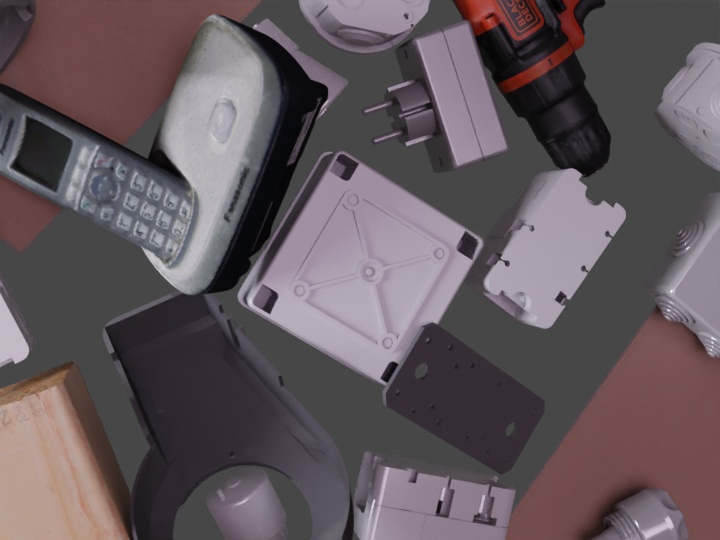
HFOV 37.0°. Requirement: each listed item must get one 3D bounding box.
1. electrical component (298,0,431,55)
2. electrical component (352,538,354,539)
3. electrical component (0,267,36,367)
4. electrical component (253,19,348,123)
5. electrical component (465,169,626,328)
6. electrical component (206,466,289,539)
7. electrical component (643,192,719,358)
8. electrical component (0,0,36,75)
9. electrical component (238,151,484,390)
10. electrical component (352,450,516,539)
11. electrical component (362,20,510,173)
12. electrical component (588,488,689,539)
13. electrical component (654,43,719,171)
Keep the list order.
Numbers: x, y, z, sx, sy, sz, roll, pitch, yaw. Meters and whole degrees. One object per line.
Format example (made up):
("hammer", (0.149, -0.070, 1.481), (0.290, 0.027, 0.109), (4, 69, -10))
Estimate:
("electrical component", (0.005, -0.173, 0.647), (0.080, 0.051, 0.080), (-1, 92, -12))
("electrical component", (-0.015, 0.217, 0.661), (0.083, 0.047, 0.075), (-42, 100, -8))
("electrical component", (-0.225, 0.016, 0.602), (0.050, 0.056, 0.089), (-27, 97, -10))
("electrical component", (-0.045, -0.118, 0.644), (0.065, 0.044, 0.044), (42, 84, -6))
("electrical component", (0.114, -0.014, 0.675), (0.050, 0.056, 0.089), (37, 85, -11))
("electrical component", (-0.063, 0.156, 0.652), (0.040, 0.040, 0.078), (-27, 110, -10))
("electrical component", (0.248, 0.005, 0.709), (0.100, 0.048, 0.099), (38, 84, -11))
("electrical component", (-0.233, -0.126, 0.571), (0.060, 0.108, 0.108), (42, 83, -4))
("electrical component", (0.000, 0.000, 0.651), (0.109, 0.056, 0.108), (31, 86, -12))
("electrical component", (0.043, 0.151, 0.669), (0.089, 0.050, 0.055), (13, 90, -12))
("electrical component", (0.039, -0.099, 0.660), (0.076, 0.047, 0.083), (-20, 96, -11))
("electrical component", (0.179, 0.172, 0.704), (0.062, 0.043, 0.043), (-24, 97, -9))
("electrical component", (0.233, -0.102, 0.686), (0.080, 0.080, 0.051), (41, 89, -11))
